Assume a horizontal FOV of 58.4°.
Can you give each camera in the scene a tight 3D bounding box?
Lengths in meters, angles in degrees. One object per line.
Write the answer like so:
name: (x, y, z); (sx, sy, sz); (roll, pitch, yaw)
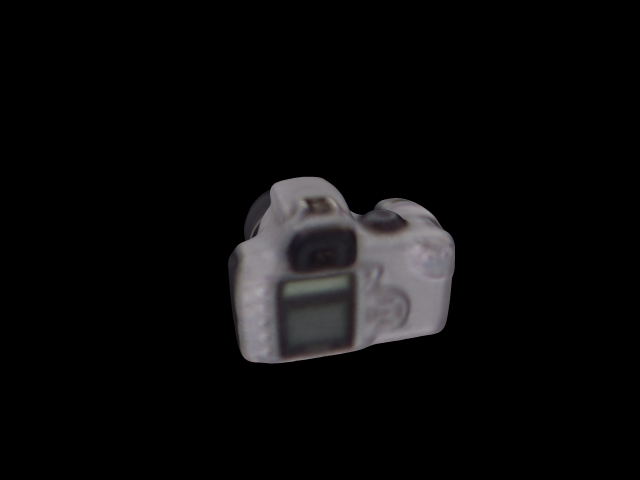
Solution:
camera: (0.004, 0.001, 0.400); (0.143, 0.101, 0.136); (-7, 27, -14)
